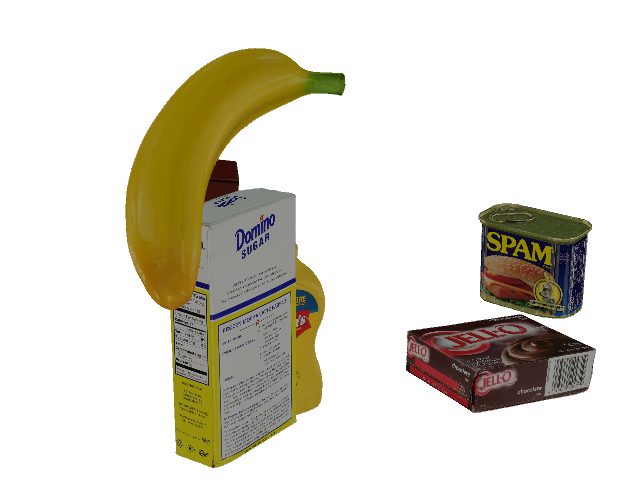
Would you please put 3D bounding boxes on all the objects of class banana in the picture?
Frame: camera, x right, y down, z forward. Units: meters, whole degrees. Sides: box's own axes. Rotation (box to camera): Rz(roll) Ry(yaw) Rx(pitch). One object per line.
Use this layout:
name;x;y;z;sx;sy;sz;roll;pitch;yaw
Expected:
banana;-0.053;-0.046;0.528;0.070;0.037;0.197;18;46;15

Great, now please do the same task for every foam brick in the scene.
foam brick;-0.130;-0.056;1.166;0.078;0.051;0.053;3;28;-7

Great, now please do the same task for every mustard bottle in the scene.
mustard bottle;-0.044;0.073;1.011;0.096;0.192;0.058;-3;22;-12

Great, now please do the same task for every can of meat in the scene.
can of meat;0.198;0.020;0.998;0.102;0.084;0.057;16;28;37

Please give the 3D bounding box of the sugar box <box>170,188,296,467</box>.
sugar box;-0.059;0.058;0.736;0.048;0.176;0.093;11;20;35

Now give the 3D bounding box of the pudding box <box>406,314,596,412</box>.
pudding box;0.134;0.090;0.805;0.113;0.039;0.090;-3;16;-28
